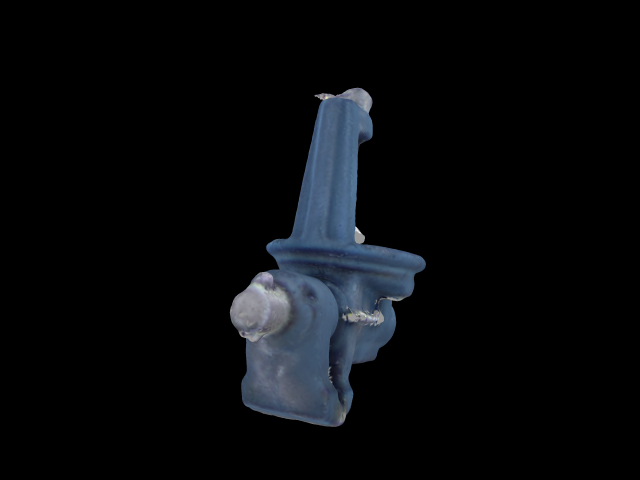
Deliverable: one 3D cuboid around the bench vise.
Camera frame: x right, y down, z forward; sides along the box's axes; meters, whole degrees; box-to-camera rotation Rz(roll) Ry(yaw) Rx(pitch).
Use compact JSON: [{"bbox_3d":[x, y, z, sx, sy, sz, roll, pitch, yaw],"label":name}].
[{"bbox_3d":[0.016,0.002,0.399,0.121,0.220,0.207,1,9,6],"label":"bench vise"}]
